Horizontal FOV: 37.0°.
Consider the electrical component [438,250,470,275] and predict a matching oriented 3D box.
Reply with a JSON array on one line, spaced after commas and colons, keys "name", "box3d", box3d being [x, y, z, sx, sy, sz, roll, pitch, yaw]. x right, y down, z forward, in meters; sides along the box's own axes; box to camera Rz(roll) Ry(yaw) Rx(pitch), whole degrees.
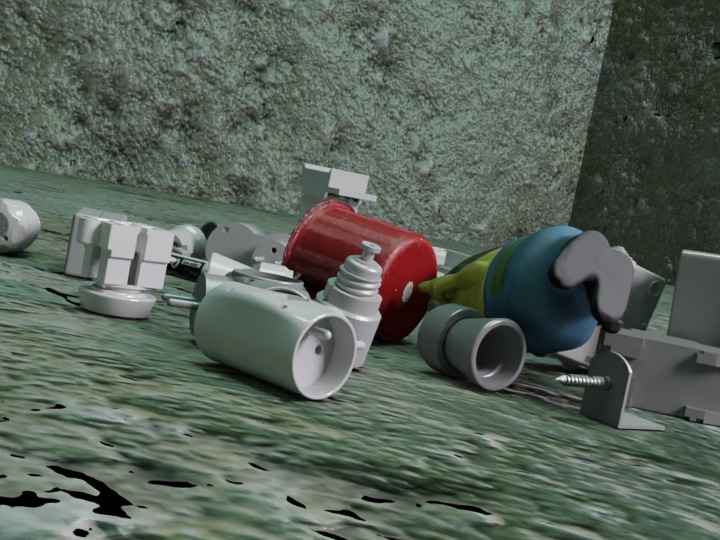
[{"name": "electrical component", "box3d": [0.118, 0.022, 0.985, 0.079, 0.063, 0.121, 9, 4, -20]}]

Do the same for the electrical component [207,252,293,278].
[{"name": "electrical component", "box3d": [-0.075, 0.015, 0.712, 0.055, 0.045, 0.045, 11, 4, -5]}]

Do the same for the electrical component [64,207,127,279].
[{"name": "electrical component", "box3d": [-0.187, -0.017, 0.841, 0.076, 0.047, 0.083, 10, 4, -12]}]

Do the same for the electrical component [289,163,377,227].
[{"name": "electrical component", "box3d": [-0.028, -0.060, 0.968, 0.042, 0.063, 0.081, 9, 6, -37]}]

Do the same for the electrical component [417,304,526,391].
[{"name": "electrical component", "box3d": [0.068, 0.046, 0.661, 0.045, 0.045, 0.055, 8, 5, -35]}]

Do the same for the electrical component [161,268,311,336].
[{"name": "electrical component", "box3d": [-0.074, 0.022, 0.620, 0.079, 0.044, 0.077, 10, 4, -21]}]

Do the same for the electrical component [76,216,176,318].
[{"name": "electrical component", "box3d": [-0.148, -0.001, 0.668, 0.066, 0.055, 0.048, 7, 6, -41]}]

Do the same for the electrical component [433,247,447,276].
[{"name": "electrical component", "box3d": [0.057, 0.000, 1.165, 0.109, 0.056, 0.108, 11, 4, -4]}]

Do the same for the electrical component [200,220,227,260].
[{"name": "electrical component", "box3d": [-0.130, -0.022, 1.069, 0.055, 0.048, 0.066, 17, -1, -42]}]

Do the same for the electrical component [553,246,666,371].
[{"name": "electrical component", "box3d": [0.172, 0.027, 0.804, 0.100, 0.099, 0.048, 22, 2, -32]}]

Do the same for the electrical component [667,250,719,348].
[{"name": "electrical component", "box3d": [0.263, 0.043, 0.783, 0.056, 0.108, 0.109, 10, 3, 29]}]

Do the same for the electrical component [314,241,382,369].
[{"name": "electrical component", "box3d": [-0.006, 0.021, 0.628, 0.040, 0.078, 0.040, 19, 15, -5]}]

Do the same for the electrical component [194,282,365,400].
[{"name": "electrical component", "box3d": [-0.031, 0.036, 0.555, 0.077, 0.043, 0.079, 15, 6, 43]}]

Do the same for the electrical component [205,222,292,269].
[{"name": "electrical component", "box3d": [-0.074, -0.008, 0.961, 0.138, 0.052, 0.074, 13, 4, 12]}]

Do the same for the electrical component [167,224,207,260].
[{"name": "electrical component", "box3d": [-0.168, -0.021, 0.992, 0.040, 0.040, 0.046, 12, 10, 15]}]

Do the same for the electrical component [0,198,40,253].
[{"name": "electrical component", "box3d": [-0.280, -0.036, 0.870, 0.043, 0.043, 0.062, 11, 3, 8]}]
